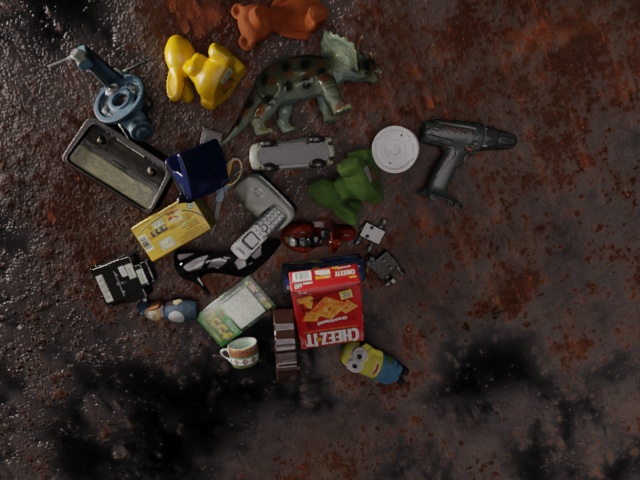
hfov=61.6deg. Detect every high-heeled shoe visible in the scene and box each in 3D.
[{"bbox_3d":[-0.230,0.029,1.312,0.249,0.086,0.145,-34,78,-9],"label":"high-heeled shoe"}]

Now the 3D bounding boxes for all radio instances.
[{"bbox_3d":[-0.451,-0.175,1.238,0.229,0.073,0.131,33,99,-10],"label":"radio"}]

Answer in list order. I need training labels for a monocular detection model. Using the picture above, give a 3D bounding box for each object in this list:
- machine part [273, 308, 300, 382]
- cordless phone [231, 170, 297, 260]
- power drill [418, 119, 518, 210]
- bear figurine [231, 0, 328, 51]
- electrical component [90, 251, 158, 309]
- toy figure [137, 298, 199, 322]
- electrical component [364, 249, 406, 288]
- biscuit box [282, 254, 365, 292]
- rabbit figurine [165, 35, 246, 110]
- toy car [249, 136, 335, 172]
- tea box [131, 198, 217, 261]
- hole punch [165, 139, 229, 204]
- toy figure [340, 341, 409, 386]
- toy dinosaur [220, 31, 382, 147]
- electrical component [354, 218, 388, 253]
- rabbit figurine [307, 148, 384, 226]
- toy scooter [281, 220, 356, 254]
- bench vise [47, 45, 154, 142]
[{"bbox_3d":[-0.083,0.253,1.311,0.056,0.179,0.179,-5,103,-6],"label":"machine part"},{"bbox_3d":[-0.161,-0.056,1.257,0.146,0.089,0.184,44,86,-11],"label":"cordless phone"},{"bbox_3d":[0.336,-0.179,1.277,0.232,0.086,0.207,15,106,-5],"label":"power drill"},{"bbox_3d":[-0.091,-0.491,1.161,0.196,0.132,0.120,-10,88,-6],"label":"bear figurine"},{"bbox_3d":[-0.470,0.094,1.309,0.134,0.058,0.114,-17,105,1],"label":"electrical component"},{"bbox_3d":[-0.380,0.173,1.331,0.155,0.058,0.064,0,97,-2],"label":"toy figure"},{"bbox_3d":[0.158,0.070,1.342,0.078,0.045,0.102,-36,103,7],"label":"electrical component"},{"bbox_3d":[0.008,0.080,1.329,0.203,0.059,0.062,-8,103,-1],"label":"biscuit box"},{"bbox_3d":[-0.275,-0.377,1.197,0.173,0.122,0.162,37,108,4],"label":"rabbit figurine"},{"bbox_3d":[-0.065,-0.202,1.263,0.202,0.056,0.073,-5,96,-3],"label":"toy car"},{"bbox_3d":[-0.344,-0.035,1.274,0.170,0.068,0.098,-27,103,7],"label":"tea box"},{"bbox_3d":[-0.268,-0.157,1.204,0.142,0.092,0.115,-34,100,-38],"label":"hole punch"},{"bbox_3d":[0.136,0.319,1.382,0.180,0.089,0.082,23,74,-18],"label":"toy figure"},{"bbox_3d":[-0.056,-0.342,1.201,0.405,0.131,0.192,-13,88,3],"label":"toy dinosaur"},{"bbox_3d":[0.127,-0.018,1.332,0.063,0.021,0.094,27,101,-8],"label":"electrical component"},{"bbox_3d":[0.058,-0.121,1.270,0.170,0.121,0.159,-16,119,28],"label":"rabbit figurine"},{"bbox_3d":[-0.003,-0.004,1.271,0.184,0.135,0.075,-4,105,-1],"label":"toy scooter"},{"bbox_3d":[-0.429,-0.323,1.118,0.129,0.240,0.224,-23,61,9],"label":"bench vise"}]
